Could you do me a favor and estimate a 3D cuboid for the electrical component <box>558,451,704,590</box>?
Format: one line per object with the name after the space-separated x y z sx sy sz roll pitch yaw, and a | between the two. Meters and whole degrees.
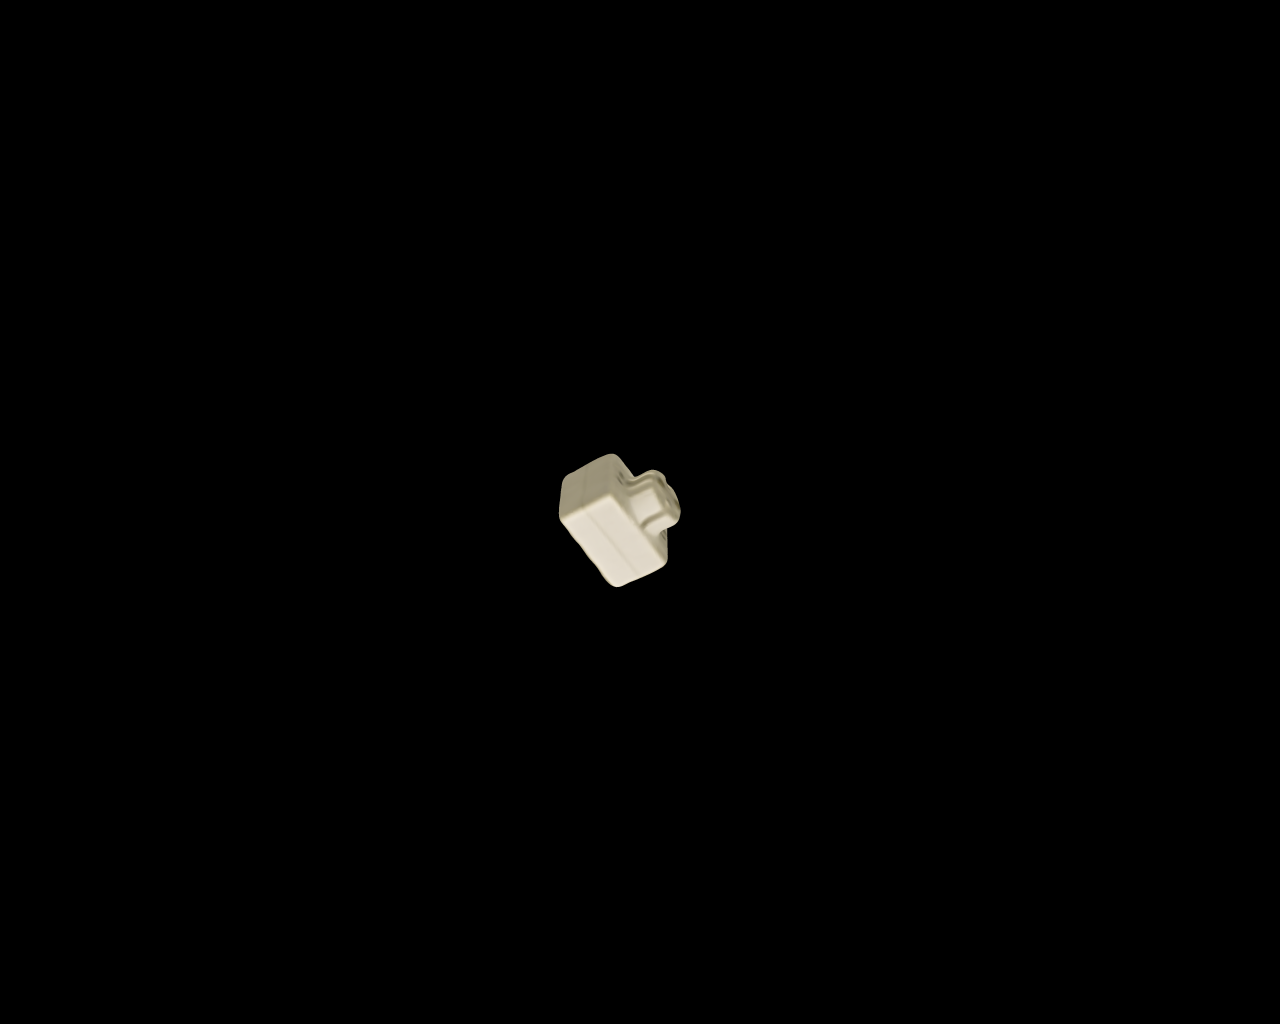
0.001 -0.003 0.650 0.076 0.065 0.047 -27 32 18 | electrical component
